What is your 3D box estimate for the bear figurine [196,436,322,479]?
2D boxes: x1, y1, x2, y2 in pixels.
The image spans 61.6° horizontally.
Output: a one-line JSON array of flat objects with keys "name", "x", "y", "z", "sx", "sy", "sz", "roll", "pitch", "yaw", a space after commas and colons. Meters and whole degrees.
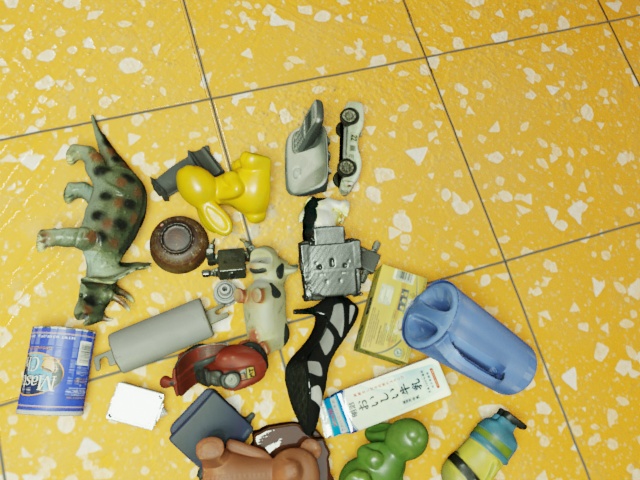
[{"name": "bear figurine", "x": -0.088, "y": 0.371, "z": 0.844, "sx": 0.196, "sy": 0.131, "sz": 0.120, "roll": -2, "pitch": 63, "yaw": -1}]

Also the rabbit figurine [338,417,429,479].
[{"name": "rabbit figurine", "x": 0.124, "y": 0.376, "z": 0.915, "sx": 0.121, "sy": 0.159, "sz": 0.170, "roll": 40, "pitch": 92, "yaw": 2}]

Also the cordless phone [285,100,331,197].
[{"name": "cordless phone", "x": -0.013, "y": -0.173, "z": 1.037, "sx": 0.089, "sy": 0.184, "sz": 0.146, "roll": 2, "pitch": 74, "yaw": -12}]

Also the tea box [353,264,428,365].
[{"name": "tea box", "x": 0.135, "y": 0.142, "z": 1.027, "sx": 0.098, "sy": 0.068, "sz": 0.169, "roll": 20, "pitch": 74, "yaw": -2}]

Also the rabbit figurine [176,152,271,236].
[{"name": "rabbit figurine", "x": -0.189, "y": -0.091, "z": 1.026, "sx": 0.173, "sy": 0.122, "sz": 0.162, "roll": 4, "pitch": 95, "yaw": -27}]

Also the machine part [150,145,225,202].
[{"name": "machine part", "x": -0.265, "y": -0.129, "z": 1.067, "sx": 0.139, "sy": 0.039, "sz": 0.084, "roll": -31, "pitch": 86, "yaw": -16}]

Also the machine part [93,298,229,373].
[{"name": "machine part", "x": -0.282, "y": 0.169, "z": 0.959, "sx": 0.243, "sy": 0.079, "sz": 0.079, "roll": -22, "pitch": 78, "yaw": -12}]

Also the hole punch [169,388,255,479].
[{"name": "hole punch", "x": -0.187, "y": 0.328, "z": 0.922, "sx": 0.116, "sy": 0.092, "sz": 0.142, "roll": 43, "pitch": 70, "yaw": 1}]

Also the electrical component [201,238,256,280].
[{"name": "electrical component", "x": -0.171, "y": 0.034, "z": 1.019, "sx": 0.102, "sy": 0.045, "sz": 0.078, "roll": 0, "pitch": 39, "yaw": -4}]

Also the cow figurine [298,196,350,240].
[{"name": "cow figurine", "x": -0.002, "y": -0.003, "z": 1.049, "sx": 0.098, "sy": 0.068, "sz": 0.167, "roll": 13, "pitch": 72, "yaw": -3}]

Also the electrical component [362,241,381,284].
[{"name": "electrical component", "x": 0.085, "y": 0.038, "z": 1.074, "sx": 0.063, "sy": 0.021, "sz": 0.094, "roll": 25, "pitch": 73, "yaw": 1}]

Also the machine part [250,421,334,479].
[{"name": "machine part", "x": -0.060, "y": 0.403, "z": 0.933, "sx": 0.179, "sy": 0.056, "sz": 0.179, "roll": 2, "pitch": 73, "yaw": -8}]

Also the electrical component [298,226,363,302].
[{"name": "electrical component", "x": 0.018, "y": 0.041, "z": 0.983, "sx": 0.115, "sy": 0.058, "sz": 0.134, "roll": -6, "pitch": 94, "yaw": -9}]

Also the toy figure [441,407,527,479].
[{"name": "toy figure", "x": 0.294, "y": 0.385, "z": 0.974, "sx": 0.089, "sy": 0.082, "sz": 0.180, "roll": 33, "pitch": 79, "yaw": 22}]

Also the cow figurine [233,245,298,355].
[{"name": "cow figurine", "x": -0.094, "y": 0.107, "z": 0.989, "sx": 0.086, "sy": 0.127, "sz": 0.194, "roll": -6, "pitch": 88, "yaw": 31}]

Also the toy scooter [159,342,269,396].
[{"name": "toy scooter", "x": -0.185, "y": 0.218, "z": 0.898, "sx": 0.184, "sy": 0.135, "sz": 0.075, "roll": -2, "pitch": 98, "yaw": 28}]

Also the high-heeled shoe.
[{"name": "high-heeled shoe", "x": 0.017, "y": 0.221, "z": 0.982, "sx": 0.145, "sy": 0.086, "sz": 0.248, "roll": 7, "pitch": 70, "yaw": -31}]

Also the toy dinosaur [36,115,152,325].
[{"name": "toy dinosaur", "x": -0.389, "y": -0.052, "z": 0.993, "sx": 0.192, "sy": 0.131, "sz": 0.405, "roll": 14, "pitch": 68, "yaw": -16}]

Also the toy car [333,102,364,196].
[{"name": "toy car", "x": 0.061, "y": -0.188, "z": 1.108, "sx": 0.056, "sy": 0.073, "sz": 0.201, "roll": 5, "pitch": 73, "yaw": -6}]
